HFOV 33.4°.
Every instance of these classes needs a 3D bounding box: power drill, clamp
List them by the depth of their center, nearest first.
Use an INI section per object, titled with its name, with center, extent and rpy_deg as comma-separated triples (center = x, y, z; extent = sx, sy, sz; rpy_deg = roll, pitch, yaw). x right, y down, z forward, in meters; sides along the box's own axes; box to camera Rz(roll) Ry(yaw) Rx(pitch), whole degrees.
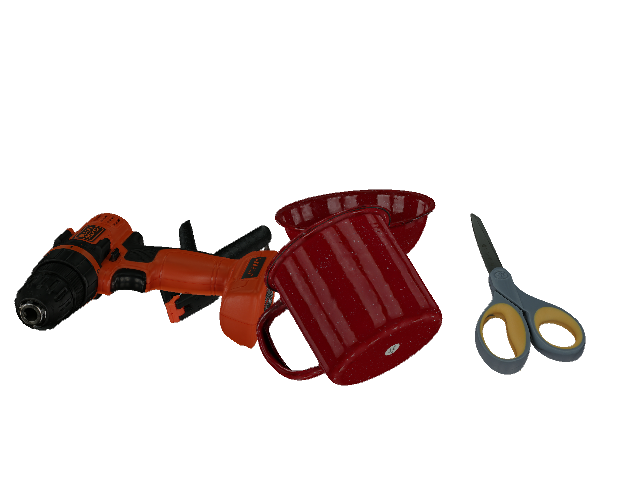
[power drill]
center = -0.136, 0.036, 0.872
extent = 0.187, 0.057, 0.184
rpy_deg = 12, 23, 5
[clamp]
center = -0.128, 0.031, 1.248
extent = 0.120, 0.039, 0.171
rpy_deg = -6, 38, 18

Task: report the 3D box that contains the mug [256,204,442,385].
[mug]
center = 0.013, 0.044, 0.673
extent = 0.117, 0.081, 0.093
rpy_deg = -33, -23, 5

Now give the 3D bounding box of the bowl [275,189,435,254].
[bowl]
center = 0.037, -0.007, 1.073
extent = 0.162, 0.055, 0.162
rpy_deg = -6, 15, 1

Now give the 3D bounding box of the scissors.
[scissors]
center = 0.171, 0.040, 0.900
extent = 0.096, 0.016, 0.201
rpy_deg = 6, 38, 6
